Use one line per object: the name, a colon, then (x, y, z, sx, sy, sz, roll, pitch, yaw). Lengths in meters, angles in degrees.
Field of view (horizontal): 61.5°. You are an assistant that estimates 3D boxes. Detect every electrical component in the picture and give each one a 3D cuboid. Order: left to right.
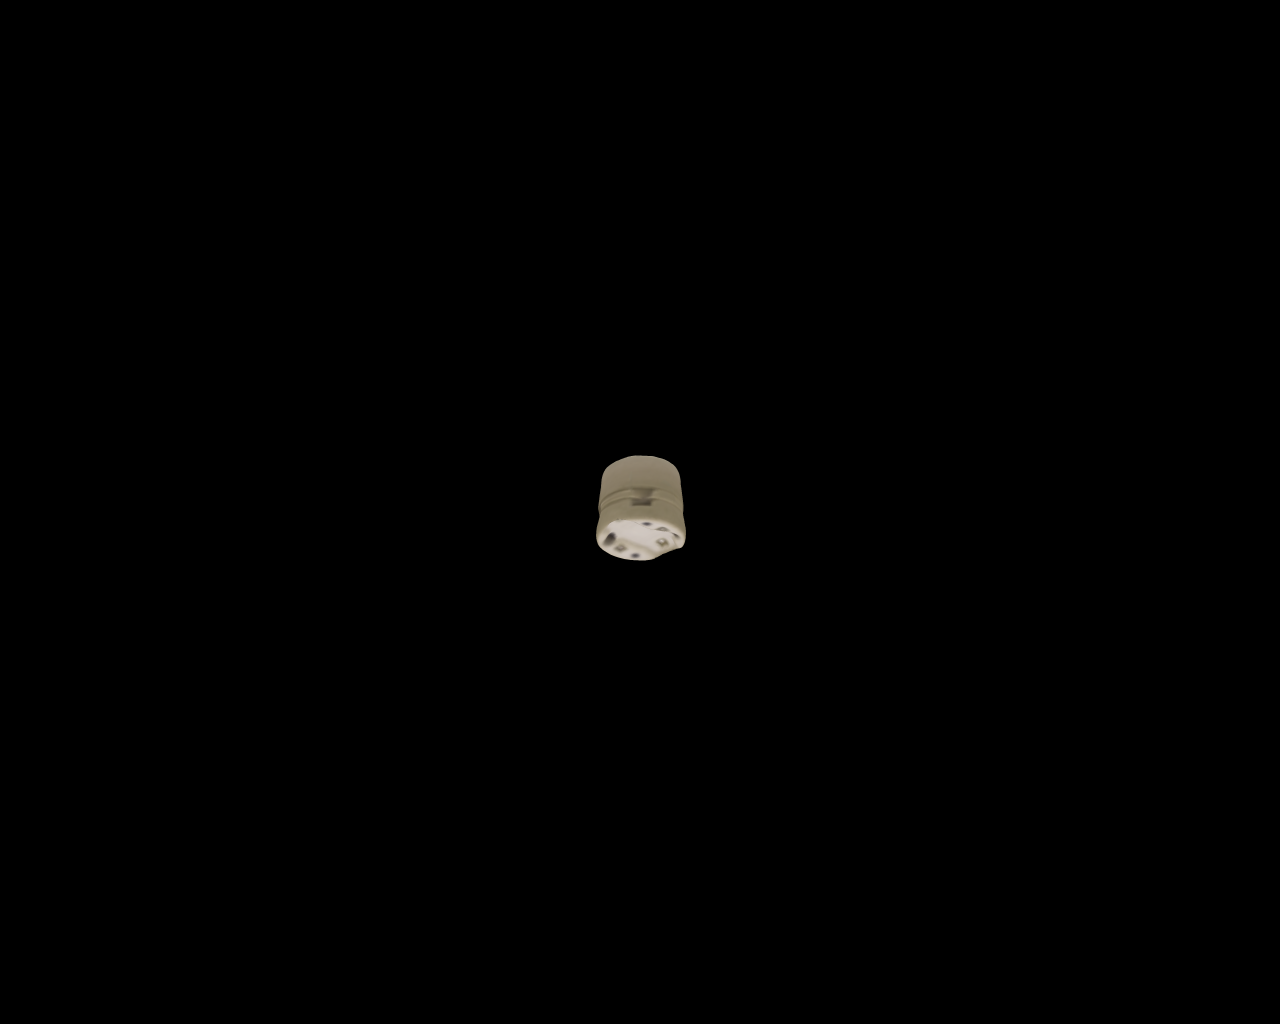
electrical component: (0.001, -0.003, 0.650, 0.055, 0.047, 0.055, 0, -31, 0)
